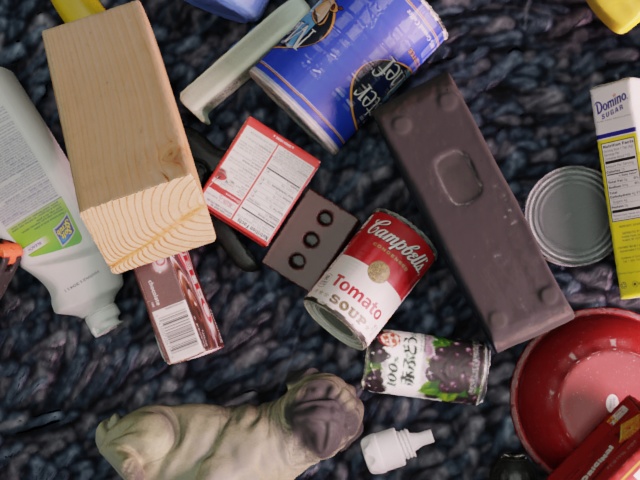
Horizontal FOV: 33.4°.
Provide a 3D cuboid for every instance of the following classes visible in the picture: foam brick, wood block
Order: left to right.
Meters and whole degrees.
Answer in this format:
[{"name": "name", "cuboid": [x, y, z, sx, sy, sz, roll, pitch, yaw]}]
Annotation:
[{"name": "wood block", "cuboid": [-0.159, -0.089, 0.881, 0.091, 0.090, 0.206, -19, 55, -3]}, {"name": "foam brick", "cuboid": [-0.006, 0.001, 0.929, 0.053, 0.051, 0.078, 32, 90, 6]}]

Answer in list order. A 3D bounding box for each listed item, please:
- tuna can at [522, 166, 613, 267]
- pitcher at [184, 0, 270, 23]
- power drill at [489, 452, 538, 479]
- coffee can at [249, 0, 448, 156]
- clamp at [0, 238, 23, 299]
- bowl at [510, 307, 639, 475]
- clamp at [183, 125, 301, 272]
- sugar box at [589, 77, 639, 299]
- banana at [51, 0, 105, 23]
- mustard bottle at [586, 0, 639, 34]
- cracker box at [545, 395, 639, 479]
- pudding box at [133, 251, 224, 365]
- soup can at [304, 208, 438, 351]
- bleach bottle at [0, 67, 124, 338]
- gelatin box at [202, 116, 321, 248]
[{"name": "tuna can", "cuboid": [0.217, -0.020, 0.918, 0.086, 0.033, 0.086, 0, 87, 5]}, {"name": "pitcher", "cuboid": [-0.065, -0.321, 0.926, 0.145, 0.149, 0.243, 22, 92, -9]}, {"name": "power drill", "cuboid": [0.095, 0.271, 0.900, 0.187, 0.057, 0.184, 0, 87, 5]}, {"name": "coffee can", "cuboid": [0.024, -0.157, 0.910, 0.103, 0.103, 0.140, 44, 91, 6]}, {"name": "clamp", "cuboid": [-0.355, 0.041, 0.946, 0.210, 0.036, 0.164, -33, 83, 20]}, {"name": "bowl", "cuboid": [0.243, 0.137, 0.896, 0.162, 0.055, 0.162, 0, 86, 5]}, {"name": "clamp", "cuboid": [-0.107, -0.044, 0.948, 0.171, 0.039, 0.120, 13, 81, 7]}, {"name": "sugar box", "cuboid": [0.275, -0.043, 0.886, 0.048, 0.093, 0.176, -15, 81, 44]}, {"name": "banana", "cuboid": [-0.221, -0.246, 0.971, 0.069, 0.037, 0.198, -15, 85, 5]}, {"name": "mustard bottle", "cuboid": [0.207, -0.261, 0.836, 0.096, 0.058, 0.191, -42, 84, 6]}, {"name": "cracker box", "cuboid": [0.269, 0.257, 0.846, 0.213, 0.072, 0.164, 43, 92, -15]}, {"name": "pudding box", "cuboid": [-0.124, 0.048, 0.918, 0.039, 0.090, 0.113, -19, 86, 5]}, {"name": "soup can", "cuboid": [0.042, 0.033, 0.894, 0.068, 0.068, 0.102, 38, 74, 6]}, {"name": "bleach bottle", "cuboid": [-0.256, -0.024, 0.950, 0.102, 0.068, 0.251, -31, 87, 6]}, {"name": "gelatin box", "cuboid": [-0.053, -0.049, 0.915, 0.073, 0.030, 0.089, 32, 88, -1]}]
